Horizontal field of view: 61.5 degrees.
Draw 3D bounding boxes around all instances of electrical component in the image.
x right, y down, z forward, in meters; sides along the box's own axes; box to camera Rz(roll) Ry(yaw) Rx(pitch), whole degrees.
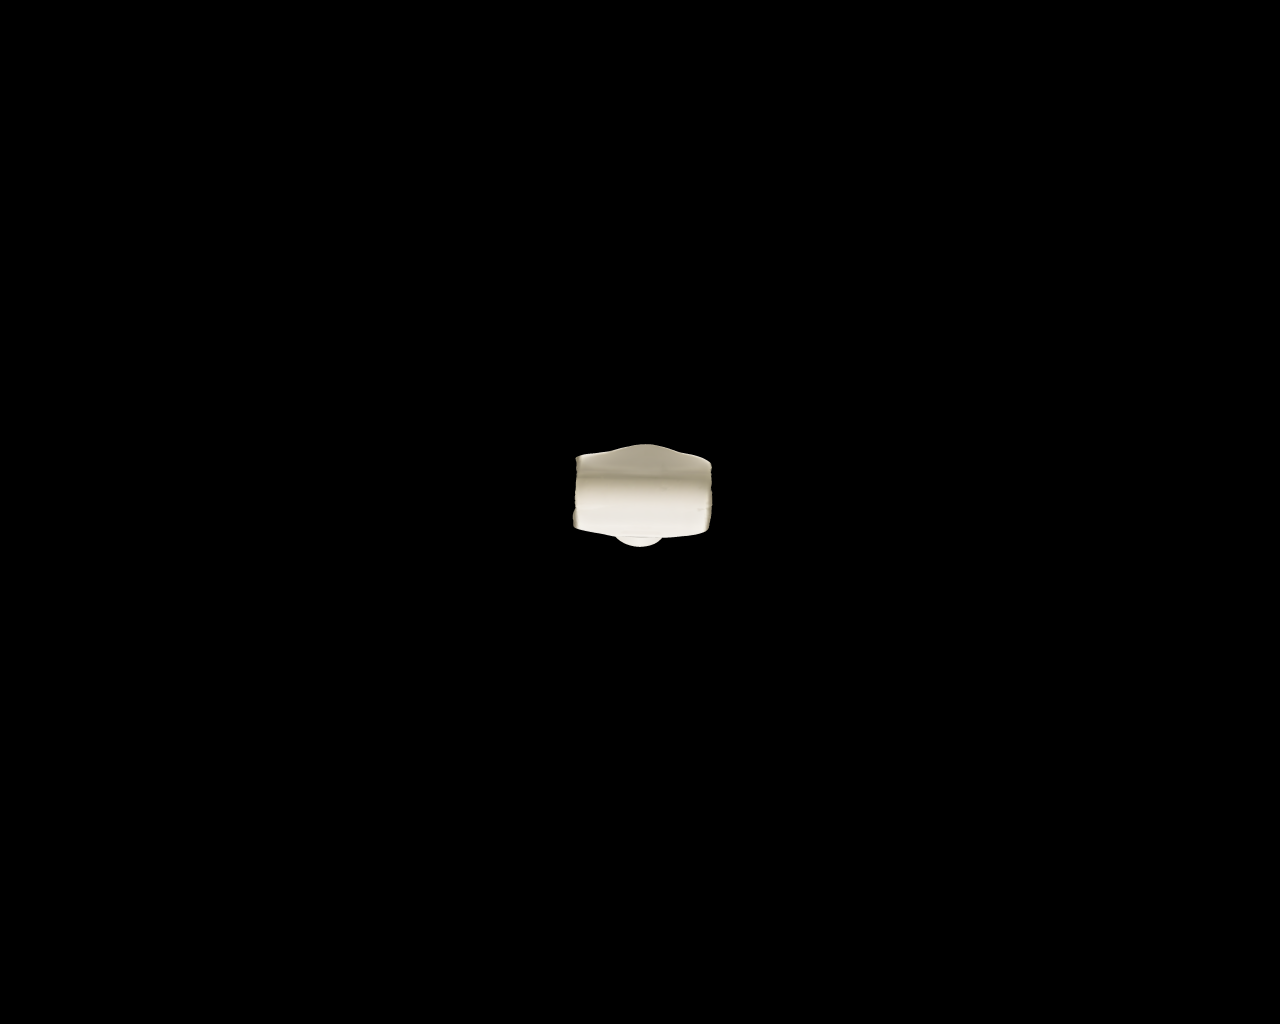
[{"bbox_3d":[0.001,-0.003,0.650,0.077,0.043,0.079,1,-28,-2],"label":"electrical component"}]
